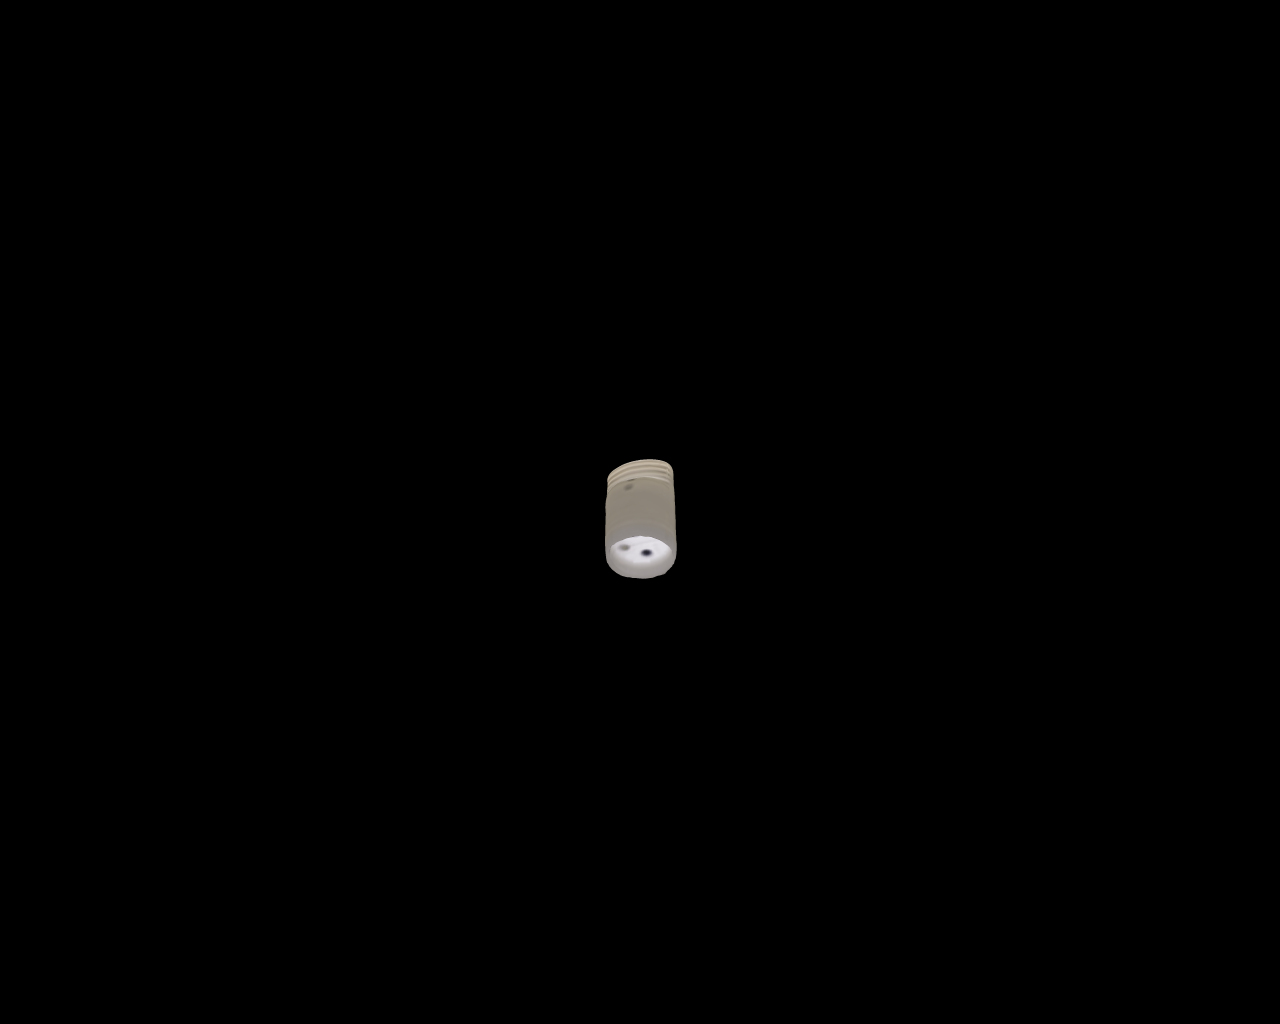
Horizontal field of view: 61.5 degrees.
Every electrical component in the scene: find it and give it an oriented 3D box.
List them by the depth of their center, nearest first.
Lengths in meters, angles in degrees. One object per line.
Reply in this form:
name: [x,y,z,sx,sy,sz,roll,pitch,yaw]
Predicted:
electrical component: [0.001,-0.003,0.650,0.043,0.081,0.043,0,-42,0]
